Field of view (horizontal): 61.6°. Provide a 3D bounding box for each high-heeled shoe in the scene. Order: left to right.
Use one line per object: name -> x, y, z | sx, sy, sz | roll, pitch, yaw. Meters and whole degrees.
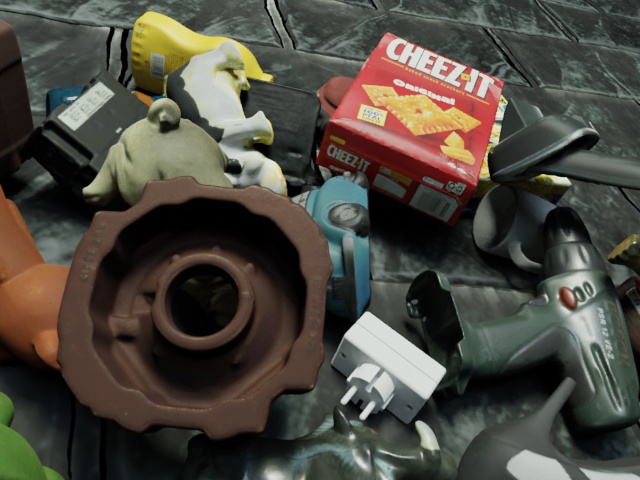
high-heeled shoe -> 0.223, 0.219, 0.406 | 0.249, 0.086, 0.145 | 41, 75, 2

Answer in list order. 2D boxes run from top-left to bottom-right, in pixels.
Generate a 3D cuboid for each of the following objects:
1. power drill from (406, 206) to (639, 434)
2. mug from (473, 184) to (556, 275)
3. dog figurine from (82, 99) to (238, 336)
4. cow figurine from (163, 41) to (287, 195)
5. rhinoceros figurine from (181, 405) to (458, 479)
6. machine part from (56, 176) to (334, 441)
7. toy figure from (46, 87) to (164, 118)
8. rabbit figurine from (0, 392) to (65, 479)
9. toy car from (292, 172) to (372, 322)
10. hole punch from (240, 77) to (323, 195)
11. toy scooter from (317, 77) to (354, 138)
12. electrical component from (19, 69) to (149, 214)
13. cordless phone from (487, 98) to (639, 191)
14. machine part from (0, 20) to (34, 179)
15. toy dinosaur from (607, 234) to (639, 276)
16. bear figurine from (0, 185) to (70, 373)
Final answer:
power drill -> 0.190, 0.067, 0.510 | 0.207, 0.086, 0.232 | 3, 62, -21
mug -> 0.249, -0.006, 0.624 | 0.107, 0.080, 0.110 | 13, 39, -17
dog figurine -> -0.083, -0.003, 0.441 | 0.191, 0.172, 0.121 | 34, 55, 25
cow figurine -> -0.096, -0.104, 0.544 | 0.098, 0.068, 0.167 | -21, 84, -4
rhinoceros figurine -> 0.002, 0.170, 0.367 | 0.190, 0.073, 0.112 | 5, 32, -10
machine part -> -0.077, 0.044, 0.354 | 0.179, 0.056, 0.179 | 2, 68, -5
toy figure -> -0.225, -0.144, 0.610 | 0.154, 0.057, 0.064 | -6, 58, -31
rabbit figurine -> -0.243, 0.109, 0.298 | 0.121, 0.158, 0.170 | -32, 47, -29
toy car -> -0.001, -0.002, 0.516 | 0.103, 0.109, 0.162 | -1, 35, 3
hole punch -> -0.064, -0.112, 0.625 | 0.142, 0.092, 0.115 | 13, 78, -8
toy scooter -> 0.042, -0.137, 0.689 | 0.135, 0.075, 0.184 | -27, 65, -37
electrical component -> -0.197, -0.082, 0.527 | 0.134, 0.058, 0.115 | 43, 42, -19
cordless phone -> 0.280, -0.081, 0.551 | 0.184, 0.088, 0.146 | 21, 16, 31
machine part -> -0.358, -0.141, 0.452 | 0.201, 0.200, 0.087 | 24, 45, 4
toy dinosaur -> 0.416, 0.056, 0.545 | 0.471, 0.105, 0.198 | -7, 62, -47
bear figurine -> -0.247, 0.034, 0.400 | 0.195, 0.132, 0.120 | 53, 9, -6
